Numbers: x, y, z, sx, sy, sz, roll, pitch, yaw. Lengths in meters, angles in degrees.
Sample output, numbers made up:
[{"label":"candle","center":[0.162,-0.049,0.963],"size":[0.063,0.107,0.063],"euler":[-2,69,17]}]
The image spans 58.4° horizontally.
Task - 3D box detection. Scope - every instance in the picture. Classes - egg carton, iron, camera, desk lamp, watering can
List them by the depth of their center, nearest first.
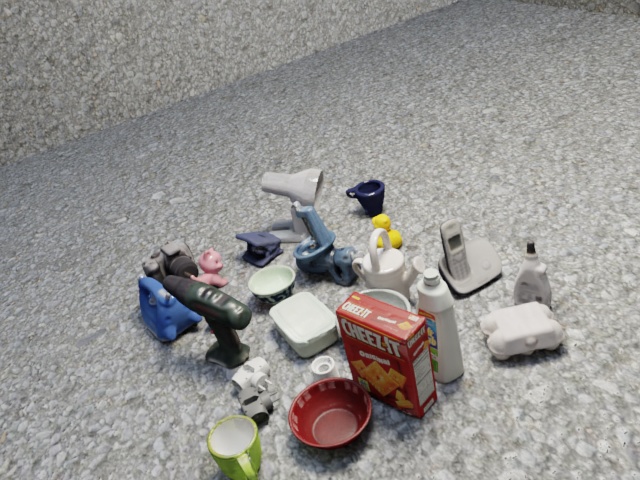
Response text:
[{"label":"egg carton","center":[0.407,0.185,1.157],"size":[0.150,0.069,0.107],"euler":[-13,33,2]},{"label":"watering can","center":[0.156,0.060,1.327],"size":[0.172,0.194,0.101],"euler":[-7,34,11]},{"label":"iron","center":[-0.414,0.150,1.461],"size":[0.119,0.142,0.257],"euler":[-35,38,-28]},{"label":"camera","center":[-0.413,0.073,1.613],"size":[0.143,0.101,0.136],"euler":[-31,37,-24]},{"label":"desk lamp","center":[-0.075,-0.103,1.640],"size":[0.202,0.214,0.118],"euler":[-3,35,17]}]

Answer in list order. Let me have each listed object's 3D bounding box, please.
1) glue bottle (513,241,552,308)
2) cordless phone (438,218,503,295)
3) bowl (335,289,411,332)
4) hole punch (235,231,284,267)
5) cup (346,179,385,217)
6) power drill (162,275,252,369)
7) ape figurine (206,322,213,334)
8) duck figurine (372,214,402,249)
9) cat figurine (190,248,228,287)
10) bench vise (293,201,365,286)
[{"label":"glue bottle","center":[0.449,0.073,1.213],"size":[0.077,0.173,0.037],"euler":[13,42,36]},{"label":"cordless phone","center":[0.341,0.021,1.321],"size":[0.148,0.185,0.093],"euler":[-28,35,-19]},{"label":"bowl","center":[0.122,0.186,1.262],"size":[0.167,0.075,0.167],"euler":[-10,33,7]},{"label":"hole punch","center":[-0.172,0.007,1.626],"size":[0.108,0.091,0.101],"euler":[20,46,41]},{"label":"cup","center":[0.139,-0.116,1.687],"size":[0.117,0.095,0.092],"euler":[-4,35,16]},{"label":"power drill","center":[-0.240,0.183,1.284],"size":[0.228,0.209,0.076],"euler":[10,40,32]},{"label":"ape figurine","center":[-0.244,0.175,1.404],"size":[0.077,0.092,0.076],"euler":[9,40,32]},{"label":"duck figurine","center":[0.175,-0.027,1.548],"size":[0.078,0.086,0.104],"euler":[-26,35,-17]},{"label":"cat figurine","center":[-0.304,0.082,1.541],"size":[0.067,0.118,0.128],"euler":[7,39,30]},{"label":"bench vise","center":[0.017,-0.002,1.449],"size":[0.207,0.220,0.121],"euler":[-1,35,20]}]
